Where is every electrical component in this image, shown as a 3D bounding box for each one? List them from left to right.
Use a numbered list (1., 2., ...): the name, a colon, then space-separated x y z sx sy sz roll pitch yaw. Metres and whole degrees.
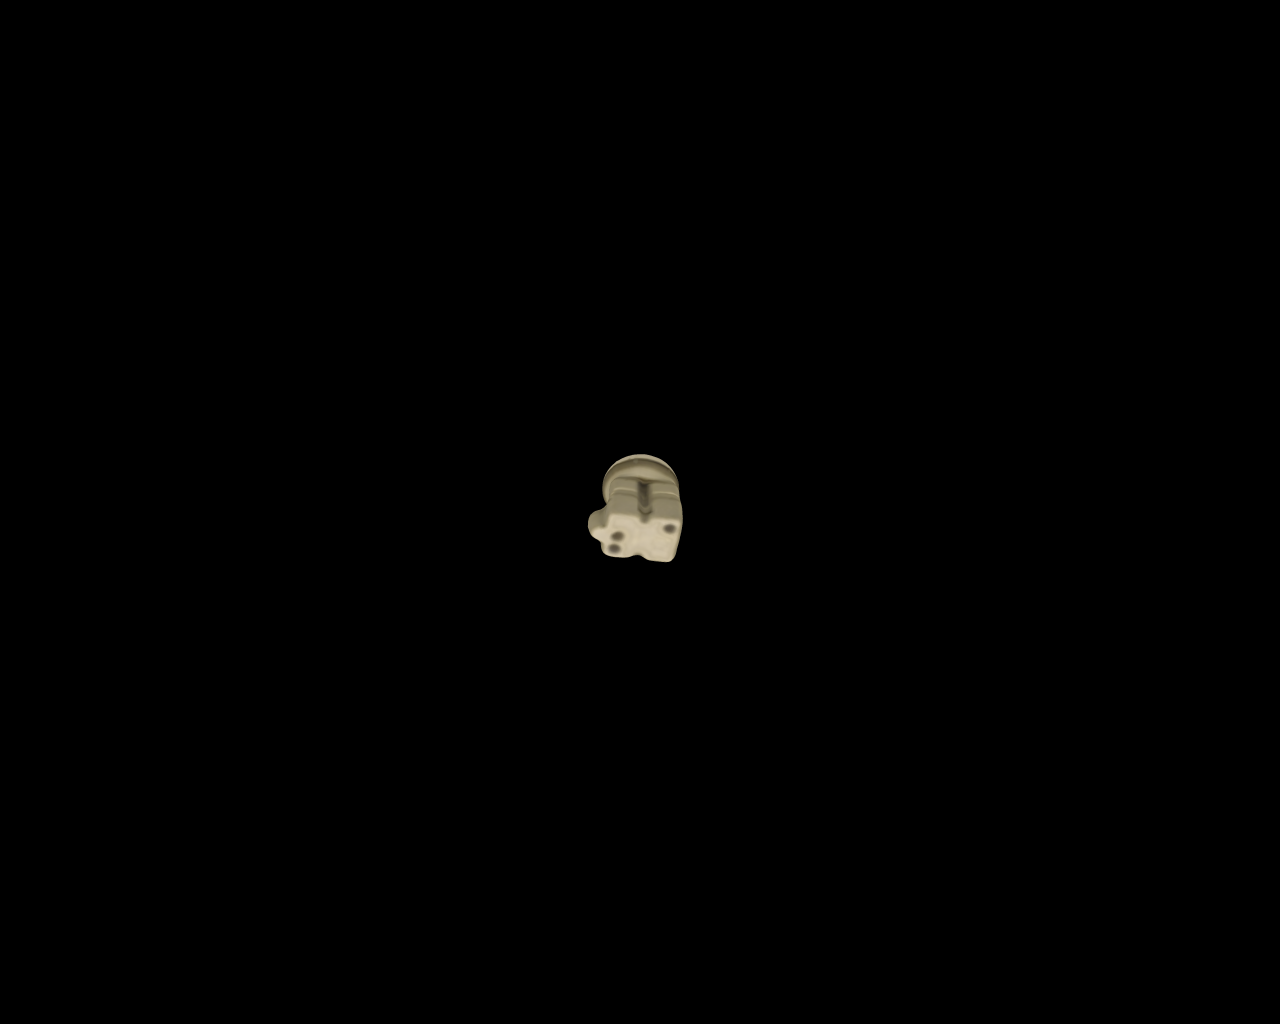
1. electrical component: 0.001 -0.003 0.650 0.066 0.048 0.055 7 40 -6
